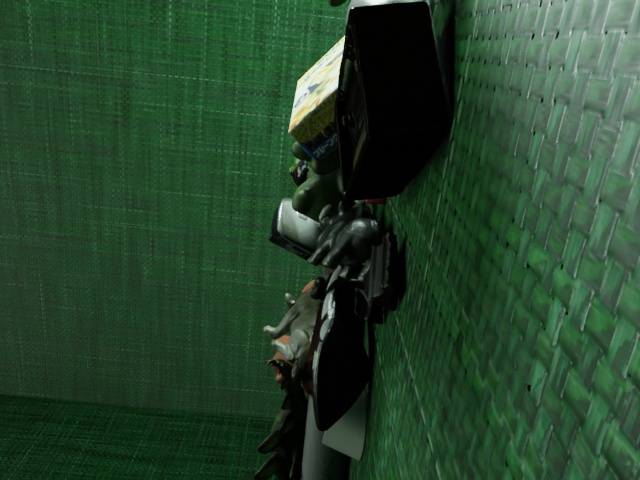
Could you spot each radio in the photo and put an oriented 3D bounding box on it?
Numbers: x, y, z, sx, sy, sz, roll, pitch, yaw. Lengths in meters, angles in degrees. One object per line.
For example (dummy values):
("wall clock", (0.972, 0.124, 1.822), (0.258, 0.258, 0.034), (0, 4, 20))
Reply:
("radio", (0.060, -0.128, 0.552), (0.229, 0.073, 0.131), (111, 153, -80))

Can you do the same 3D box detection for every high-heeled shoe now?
("high-heeled shoe", (0.020, 0.144, 0.794), (0.248, 0.086, 0.145), (-68, 17, -14))

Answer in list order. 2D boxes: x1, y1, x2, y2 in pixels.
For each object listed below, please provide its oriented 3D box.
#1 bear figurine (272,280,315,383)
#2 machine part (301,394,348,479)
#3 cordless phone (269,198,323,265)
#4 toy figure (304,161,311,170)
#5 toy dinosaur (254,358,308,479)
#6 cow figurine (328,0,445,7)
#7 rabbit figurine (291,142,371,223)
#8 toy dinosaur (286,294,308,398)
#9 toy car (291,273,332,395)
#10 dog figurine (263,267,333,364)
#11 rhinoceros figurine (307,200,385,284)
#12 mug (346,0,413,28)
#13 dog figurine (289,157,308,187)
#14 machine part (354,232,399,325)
("bear figurine", (-0.041, 0.194, 1.109), (0.196, 0.132, 0.120), (-40, -7, -6))
("machine part", (0.011, 0.337, 0.898), (0.079, 0.079, 0.243), (-100, 16, -83))
("cordless phone", (-0.002, -0.004, 0.915), (0.088, 0.146, 0.184), (-62, 22, -3))
("toy figure", (0.021, -0.152, 1.093), (0.180, 0.082, 0.089), (56, 167, 34))
("toy dinosaur", (-0.043, 0.364, 0.989), (0.198, 0.105, 0.470), (-56, -36, -56))
("cow figurine", (0.059, -0.261, 0.494), (0.195, 0.127, 0.085), (-83, -3, -64))
("rabbit figurine", (0.023, -0.115, 0.881), (0.121, 0.159, 0.170), (38, 103, 46))
("toy dinosaur", (-0.013, 0.326, 1.254), (0.192, 0.131, 0.404), (136, 133, -88))
("toy car", (0.017, 0.148, 0.862), (0.053, 0.089, 0.202), (137, 150, -64))
("dog figurine", (0.013, 0.135, 0.945), (0.190, 0.121, 0.173), (-50, 39, -1))
("rhinoceros figurine", (0.035, -0.004, 0.755), (0.112, 0.073, 0.190), (-68, 14, 2))
("mug", (0.075, -0.231, 0.619), (0.107, 0.081, 0.109), (-104, 24, -56))
("dog figurine", (0.013, -0.237, 1.216), (0.108, 0.192, 0.219), (-67, -32, -75))
("machine part", (0.068, 0.055, 0.627), (0.138, 0.039, 0.084), (102, 168, -61))
